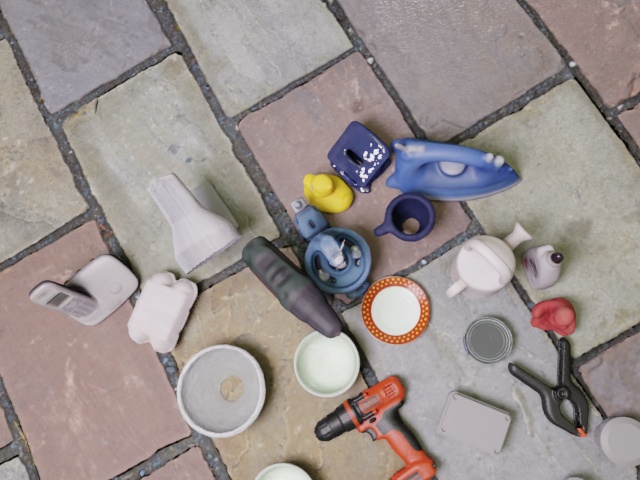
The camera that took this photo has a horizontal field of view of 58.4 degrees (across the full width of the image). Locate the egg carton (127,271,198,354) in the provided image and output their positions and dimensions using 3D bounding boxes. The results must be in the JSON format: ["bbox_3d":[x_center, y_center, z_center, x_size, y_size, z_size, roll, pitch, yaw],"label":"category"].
[{"bbox_3d":[-0.306,0.139,1.118,0.107,0.069,0.150,19,82,11],"label":"egg carton"}]

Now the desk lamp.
[{"bbox_3d":[-0.230,-0.033,1.069,0.118,0.214,0.203,-36,76,-1],"label":"desk lamp"}]

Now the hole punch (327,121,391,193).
[{"bbox_3d":[0.077,-0.160,1.119,0.108,0.091,0.101,43,87,13],"label":"hole punch"}]

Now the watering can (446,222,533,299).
[{"bbox_3d":[0.291,0.036,0.999,0.100,0.194,0.173,27,83,12],"label":"watering can"}]

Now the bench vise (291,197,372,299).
[{"bbox_3d":[0.002,0.013,1.027,0.207,0.220,0.121,36,85,13],"label":"bench vise"}]

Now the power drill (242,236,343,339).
[{"bbox_3d":[-0.037,0.092,1.022,0.229,0.208,0.075,42,87,13],"label":"power drill"}]

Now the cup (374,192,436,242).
[{"bbox_3d":[0.157,-0.028,1.080,0.117,0.095,0.091,-26,76,2],"label":"cup"}]

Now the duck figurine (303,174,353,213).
[{"bbox_3d":[0.013,-0.098,1.117,0.104,0.086,0.077,24,83,11],"label":"duck figurine"}]

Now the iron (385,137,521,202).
[{"bbox_3d":[0.254,-0.144,1.067,0.258,0.141,0.119,5,79,8],"label":"iron"}]

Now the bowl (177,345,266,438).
[{"bbox_3d":[-0.176,0.280,1.070,0.167,0.075,0.167,-1,78,7],"label":"bowl"}]

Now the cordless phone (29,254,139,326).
[{"bbox_3d":[-0.447,0.088,1.087,0.147,0.185,0.094,-44,77,-3],"label":"cordless phone"}]

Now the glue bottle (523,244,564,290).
[{"bbox_3d":[0.393,0.041,0.996,0.037,0.173,0.078,-18,77,4],"label":"glue bottle"}]

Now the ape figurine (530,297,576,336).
[{"bbox_3d":[0.422,0.136,1.015,0.076,0.092,0.077,-38,76,-1],"label":"ape figurine"}]
